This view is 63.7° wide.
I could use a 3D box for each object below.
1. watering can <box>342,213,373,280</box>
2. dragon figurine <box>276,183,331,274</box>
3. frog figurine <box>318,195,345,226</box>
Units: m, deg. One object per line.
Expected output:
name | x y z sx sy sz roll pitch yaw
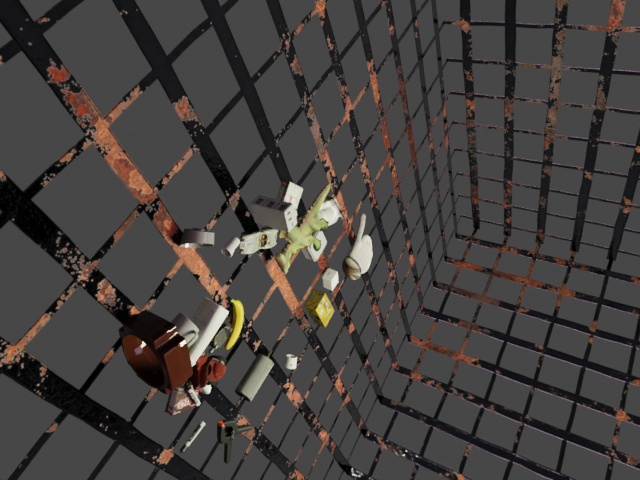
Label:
watering can | 0.188 0.051 2.535 0.229 0.104 0.339 -52 144 -35
dragon figurine | -0.072 -0.066 1.988 0.240 0.122 0.413 35 70 -64
frog figurine | 0.007 -0.109 2.174 0.160 0.125 0.134 -30 140 -4
